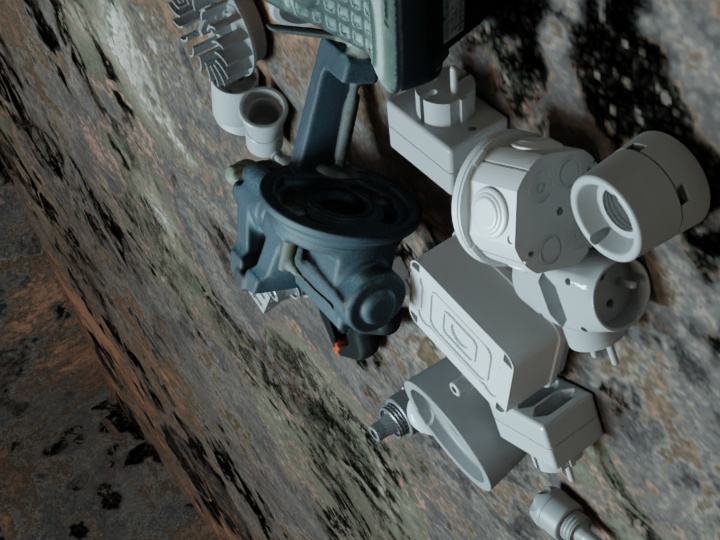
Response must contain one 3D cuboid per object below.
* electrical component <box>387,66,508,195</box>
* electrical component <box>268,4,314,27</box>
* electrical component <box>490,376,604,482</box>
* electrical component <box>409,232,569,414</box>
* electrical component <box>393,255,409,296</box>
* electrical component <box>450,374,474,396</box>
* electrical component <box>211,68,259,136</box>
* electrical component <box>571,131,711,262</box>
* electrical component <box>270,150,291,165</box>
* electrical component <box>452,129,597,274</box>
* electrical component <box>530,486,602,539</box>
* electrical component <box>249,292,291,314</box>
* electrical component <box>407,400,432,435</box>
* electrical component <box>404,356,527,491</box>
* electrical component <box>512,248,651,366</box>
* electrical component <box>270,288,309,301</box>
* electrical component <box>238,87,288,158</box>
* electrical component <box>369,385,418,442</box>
[{"bbox_3d":[0.054,-0.100,0.670,0.066,0.047,0.076,44,155,36],"label":"electrical component"},{"bbox_3d":[-0.037,-0.228,0.701,0.138,0.052,0.073,113,145,-66],"label":"electrical component"},{"bbox_3d":[0.139,0.121,0.781,0.066,0.047,0.076,26,142,57],"label":"electrical component"},{"bbox_3d":[0.091,0.033,0.757,0.113,0.057,0.078,47,157,29],"label":"electrical component"},{"bbox_3d":[0.000,0.000,0.926,0.078,0.057,0.058,62,160,-8],"label":"electrical component"},{"bbox_3d":[0.094,0.073,0.800,0.035,0.061,0.035,48,158,28],"label":"electrical component"},{"bbox_3d":[-0.116,-0.156,1.000,0.043,0.043,0.081,52,159,20],"label":"electrical component"},{"bbox_3d":[0.142,-0.036,0.551,0.055,0.047,0.055,48,157,28],"label":"electrical component"},{"bbox_3d":[-0.055,-0.076,0.973,0.078,0.040,0.040,54,159,15],"label":"electrical component"},{"bbox_3d":[0.096,-0.038,0.613,0.051,0.080,0.080,22,139,52],"label":"electrical component"},{"bbox_3d":[0.166,0.200,0.851,0.061,0.035,0.035,35,149,44],"label":"electrical component"},{"bbox_3d":[-0.095,0.001,1.162,0.055,0.050,0.089,55,160,9],"label":"electrical component"},{"bbox_3d":[0.064,0.128,0.978,0.048,0.048,0.062,57,167,6],"label":"electrical component"},{"bbox_3d":[0.092,0.114,0.856,0.108,0.060,0.108,51,169,14],"label":"electrical component"},{"bbox_3d":[0.138,0.023,0.651,0.077,0.043,0.079,20,138,60],"label":"electrical component"},{"bbox_3d":[-0.062,0.009,1.078,0.048,0.062,0.048,48,157,28],"label":"electrical component"},{"bbox_3d":[-0.087,-0.130,0.973,0.044,0.044,0.065,53,164,16],"label":"electrical component"},{"bbox_3d":[0.038,0.141,1.028,0.048,0.062,0.048,48,157,28],"label":"electrical component"}]
